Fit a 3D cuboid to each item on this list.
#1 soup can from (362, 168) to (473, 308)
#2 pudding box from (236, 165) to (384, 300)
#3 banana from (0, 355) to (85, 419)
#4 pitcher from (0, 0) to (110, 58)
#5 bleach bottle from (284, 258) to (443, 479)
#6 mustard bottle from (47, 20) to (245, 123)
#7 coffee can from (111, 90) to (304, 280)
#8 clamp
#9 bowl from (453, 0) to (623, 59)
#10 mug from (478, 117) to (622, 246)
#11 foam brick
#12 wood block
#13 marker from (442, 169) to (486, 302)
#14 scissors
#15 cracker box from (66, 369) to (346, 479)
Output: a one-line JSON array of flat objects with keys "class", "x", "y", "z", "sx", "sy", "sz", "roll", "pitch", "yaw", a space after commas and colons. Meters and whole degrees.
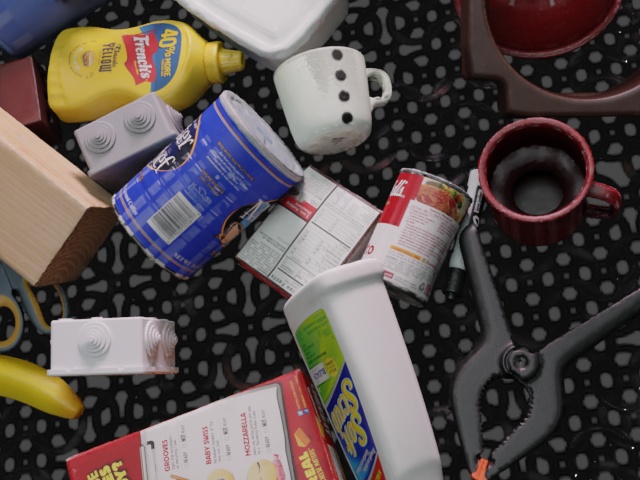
[{"class": "soup can", "x": 0.080, "y": -0.001, "z": 0.913, "sx": 0.069, "sy": 0.068, "sz": 0.102, "roll": 22, "pitch": 83, "yaw": 20}, {"class": "pudding box", "x": -0.006, "y": 0.001, "z": 0.954, "sx": 0.090, "sy": 0.039, "sz": 0.113, "roll": 35, "pitch": 83, "yaw": 22}, {"class": "banana", "x": -0.309, "y": 0.138, "z": 0.981, "sx": 0.198, "sy": 0.037, "sz": 0.069, "roll": -8, "pitch": 89, "yaw": 13}, {"class": "pitcher", "x": -0.240, "y": -0.290, "z": 1.068, "sx": 0.243, "sy": 0.149, "sz": 0.145, "roll": -37, "pitch": 84, "yaw": 2}, {"class": "bleach bottle", "x": 0.052, "y": 0.148, "z": 0.843, "sx": 0.068, "sy": 0.103, "sz": 0.251, "roll": -15, "pitch": 75, "yaw": -28}, {"class": "mustard bottle", "x": -0.167, "y": -0.168, "z": 1.045, "sx": 0.192, "sy": 0.058, "sz": 0.096, "roll": -2, "pitch": 64, "yaw": 12}, {"class": "coffee can", "x": -0.099, "y": -0.048, "z": 0.945, "sx": 0.140, "sy": 0.102, "sz": 0.103, "roll": -42, "pitch": 66, "yaw": 10}, {"class": "clamp", "x": 0.174, "y": 0.101, "z": 0.874, "sx": 0.165, "sy": 0.036, "sz": 0.210, "roll": 13, "pitch": 77, "yaw": 11}, {"class": "bowl", "x": 0.201, "y": -0.251, "z": 0.989, "sx": 0.162, "sy": 0.055, "sz": 0.162, "roll": -4, "pitch": 70, "yaw": 12}, {"class": "mug", "x": 0.195, "y": -0.042, "z": 0.897, "sx": 0.117, "sy": 0.081, "sz": 0.093, "roll": 12, "pitch": 74, "yaw": 18}, {"class": "foam brick", "x": -0.295, "y": -0.134, "z": 1.067, "sx": 0.051, "sy": 0.053, "sz": 0.078, "roll": -17, "pitch": 68, "yaw": 7}, {"class": "wood block", "x": -0.296, "y": -0.056, "z": 0.983, "sx": 0.206, "sy": 0.090, "sz": 0.091, "roll": 37, "pitch": 100, "yaw": 9}, {"class": "marker", "x": 0.128, "y": -0.004, "z": 0.934, "sx": 0.020, "sy": 0.020, "sz": 0.121, "roll": 11, "pitch": 73, "yaw": 17}, {"class": "scissors", "x": -0.313, "y": 0.026, "z": 1.031, "sx": 0.096, "sy": 0.016, "sz": 0.202, "roll": -42, "pitch": 66, "yaw": -4}, {"class": "cracker box", "x": -0.082, "y": 0.222, "z": 0.873, "sx": 0.214, "sy": 0.072, "sz": 0.164, "roll": -22, "pitch": 66, "yaw": 6}]
